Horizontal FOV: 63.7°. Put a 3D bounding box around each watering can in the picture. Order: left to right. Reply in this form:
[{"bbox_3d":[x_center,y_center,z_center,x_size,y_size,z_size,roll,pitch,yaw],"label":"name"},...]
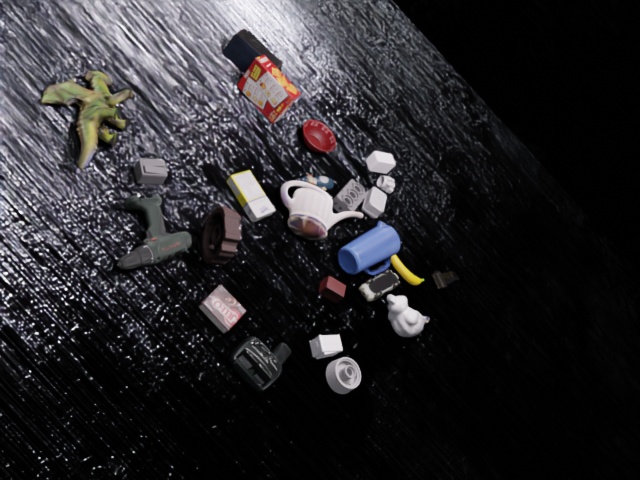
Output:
[{"bbox_3d":[0.006,-0.095,1.892,0.346,0.102,0.230,24,49,-16],"label":"watering can"}]

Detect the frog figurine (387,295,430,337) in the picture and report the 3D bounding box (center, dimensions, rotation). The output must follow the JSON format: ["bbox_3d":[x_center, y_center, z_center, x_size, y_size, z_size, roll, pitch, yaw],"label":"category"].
[{"bbox_3d":[0.297,0.270,1.841,0.157,0.138,0.124,44,70,-32],"label":"frog figurine"}]

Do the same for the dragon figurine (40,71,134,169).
[{"bbox_3d":[-0.724,-0.393,1.569,0.242,0.119,0.420,20,47,-4],"label":"dragon figurine"}]
